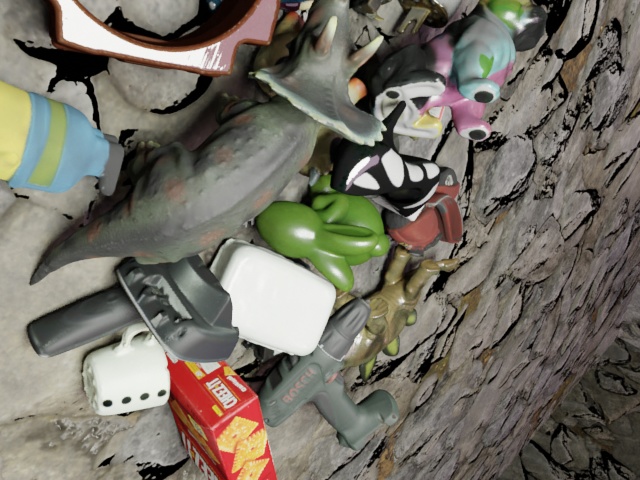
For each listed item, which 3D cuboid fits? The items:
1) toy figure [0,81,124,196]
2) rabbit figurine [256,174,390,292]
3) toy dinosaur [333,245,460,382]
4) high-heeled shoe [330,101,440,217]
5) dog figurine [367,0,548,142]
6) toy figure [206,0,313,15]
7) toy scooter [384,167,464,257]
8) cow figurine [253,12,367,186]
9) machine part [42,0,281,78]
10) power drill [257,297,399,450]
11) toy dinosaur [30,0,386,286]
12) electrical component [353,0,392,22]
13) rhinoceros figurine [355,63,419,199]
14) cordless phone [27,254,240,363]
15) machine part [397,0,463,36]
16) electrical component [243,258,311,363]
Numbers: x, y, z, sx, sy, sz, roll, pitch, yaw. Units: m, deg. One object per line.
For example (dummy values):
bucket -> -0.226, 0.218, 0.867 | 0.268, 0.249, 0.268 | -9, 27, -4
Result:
toy figure -> -0.250, -0.087, 0.426 | 0.180, 0.082, 0.089 | 8, 89, -41
rabbit figurine -> -0.001, -0.002, 0.691 | 0.170, 0.159, 0.121 | -1, 124, -47
toy dinosaur -> 0.074, 0.155, 0.919 | 0.471, 0.105, 0.198 | -28, 137, -25
high-heeled shoe -> 0.077, -0.055, 0.653 | 0.145, 0.086, 0.248 | -56, 152, -20
dog figurine -> 0.168, -0.234, 0.654 | 0.108, 0.192, 0.219 | 64, 39, -58
toy figure -> -0.050, -0.256, 0.545 | 0.154, 0.064, 0.058 | -32, 172, -23
toy scooter -> 0.192, -0.030, 0.922 | 0.184, 0.075, 0.135 | -38, 116, -30
cow figurine -> -0.011, -0.152, 0.635 | 0.127, 0.086, 0.194 | -48, 137, -9
machine part -> -0.129, -0.239, 0.414 | 0.201, 0.087, 0.201 | 1, 111, -31
power drill -> 0.033, 0.214, 0.802 | 0.232, 0.086, 0.207 | -41, 125, 4
toy dinosaur -> -0.096, -0.058, 0.490 | 0.405, 0.192, 0.131 | -43, 109, -8
electrical component -> 0.071, -0.317, 0.650 | 0.078, 0.045, 0.102 | 28, 90, -23
rhinoceros figurine -> 0.078, -0.148, 0.742 | 0.112, 0.073, 0.190 | -24, 130, -37
cordless phone -> -0.192, 0.088, 0.554 | 0.184, 0.147, 0.088 | -25, 142, -28
machine part -> 0.178, -0.368, 0.698 | 0.243, 0.079, 0.079 | -56, 142, -1
electrical component -> -0.050, 0.096, 0.780 | 0.115, 0.058, 0.134 | -14, 124, -44
